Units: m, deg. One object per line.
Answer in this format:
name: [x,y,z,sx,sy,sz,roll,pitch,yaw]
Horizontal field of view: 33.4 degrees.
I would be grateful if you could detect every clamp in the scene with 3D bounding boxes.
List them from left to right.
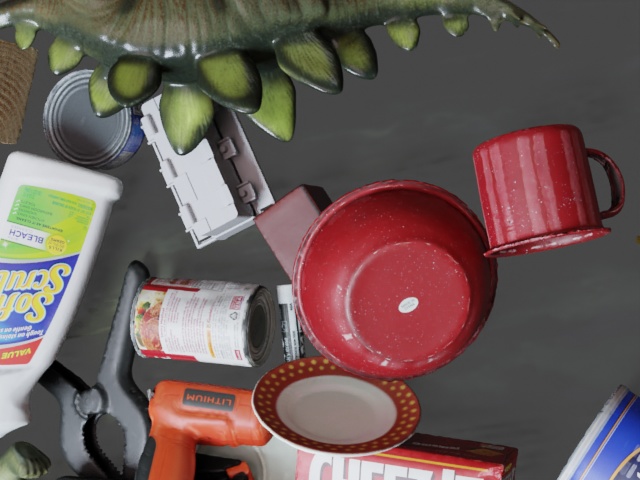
clamp: [-0.203,0.137,0.931,0.165,0.036,0.210,-15,84,18]
clamp: [-0.140,0.213,0.865,0.171,0.039,0.120,-25,53,-13]

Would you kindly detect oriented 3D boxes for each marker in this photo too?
marker: [-0.020,0.097,0.879,0.020,0.020,0.121,-6,89,18]

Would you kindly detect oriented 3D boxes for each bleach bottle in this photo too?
bleach bottle: [-0.244,0.059,0.887,0.102,0.068,0.251,15,82,-15]

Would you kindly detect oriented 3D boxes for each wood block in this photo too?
wood block: [-0.371,-0.155,0.955,0.206,0.090,0.091,16,95,18]

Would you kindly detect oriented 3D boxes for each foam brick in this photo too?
foam brick: [-0.006,0.001,0.856,0.051,0.053,0.078,-36,79,15]

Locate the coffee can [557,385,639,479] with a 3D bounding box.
coffee can: [0.244,0.182,0.742,0.140,0.102,0.103,32,100,20]

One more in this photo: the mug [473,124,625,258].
mug: [0.170,-0.038,0.785,0.117,0.093,0.081,-8,82,-13]

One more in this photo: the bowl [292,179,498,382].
bowl: [0.061,0.039,0.797,0.162,0.055,0.162,-1,104,-6]

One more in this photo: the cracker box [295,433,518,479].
cracker box: [0.060,0.260,0.826,0.164,0.072,0.214,5,92,18]

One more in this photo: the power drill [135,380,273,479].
power drill: [-0.086,0.202,0.803,0.184,0.057,0.187,7,51,12]

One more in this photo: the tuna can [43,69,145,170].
tuna can: [-0.194,-0.103,0.926,0.086,0.033,0.086,0,91,18]

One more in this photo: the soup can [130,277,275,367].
soup can: [-0.095,0.067,0.878,0.102,0.068,0.068,3,92,17]
